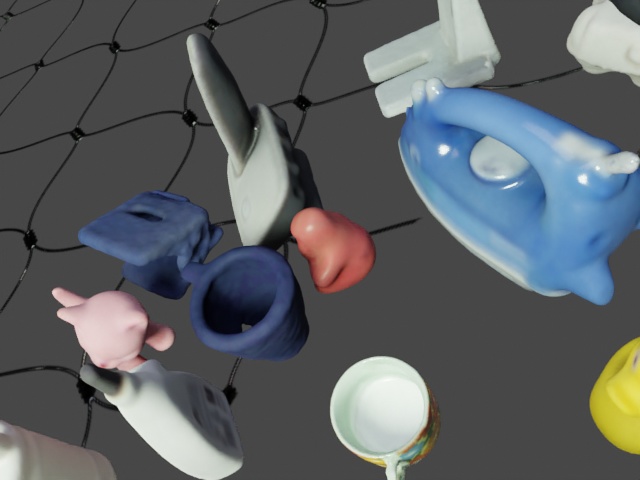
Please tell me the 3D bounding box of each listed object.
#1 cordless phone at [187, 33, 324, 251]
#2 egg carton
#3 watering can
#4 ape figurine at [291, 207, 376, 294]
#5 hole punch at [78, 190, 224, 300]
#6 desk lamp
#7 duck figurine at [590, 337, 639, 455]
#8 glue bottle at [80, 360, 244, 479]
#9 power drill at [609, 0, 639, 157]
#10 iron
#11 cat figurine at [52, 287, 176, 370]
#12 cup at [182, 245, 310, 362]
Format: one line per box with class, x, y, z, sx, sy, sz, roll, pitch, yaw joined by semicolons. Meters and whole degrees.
cordless phone;-0.075;-0.087;0.534;0.094;0.186;0.147;-27;52;6
egg carton;0.304;-0.183;0.505;0.149;0.070;0.107;30;75;35
watering can;-0.258;0.185;0.432;0.172;0.195;0.101;20;69;33
ape figurine;0.005;0.002;0.501;0.076;0.092;0.078;0;59;24
hole punch;-0.173;-0.008;0.586;0.108;0.091;0.101;16;67;31
desk lamp;0.119;-0.248;0.537;0.203;0.214;0.118;-21;53;10
duck figurine;0.221;0.085;0.356;0.104;0.086;0.077;-29;52;4
glue bottle;-0.115;0.124;0.423;0.037;0.174;0.078;-29;52;4
power drill;0.264;-0.102;0.381;0.228;0.209;0.076;34;77;36
iron;0.139;-0.068;0.456;0.119;0.142;0.257;-45;53;-9
cat figurine;-0.196;0.076;0.525;0.127;0.118;0.067;22;70;33
cup;-0.059;0.061;0.489;0.117;0.095;0.092;20;69;33
